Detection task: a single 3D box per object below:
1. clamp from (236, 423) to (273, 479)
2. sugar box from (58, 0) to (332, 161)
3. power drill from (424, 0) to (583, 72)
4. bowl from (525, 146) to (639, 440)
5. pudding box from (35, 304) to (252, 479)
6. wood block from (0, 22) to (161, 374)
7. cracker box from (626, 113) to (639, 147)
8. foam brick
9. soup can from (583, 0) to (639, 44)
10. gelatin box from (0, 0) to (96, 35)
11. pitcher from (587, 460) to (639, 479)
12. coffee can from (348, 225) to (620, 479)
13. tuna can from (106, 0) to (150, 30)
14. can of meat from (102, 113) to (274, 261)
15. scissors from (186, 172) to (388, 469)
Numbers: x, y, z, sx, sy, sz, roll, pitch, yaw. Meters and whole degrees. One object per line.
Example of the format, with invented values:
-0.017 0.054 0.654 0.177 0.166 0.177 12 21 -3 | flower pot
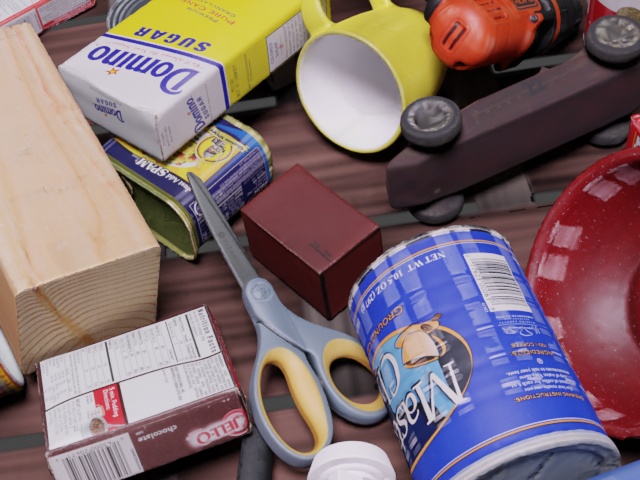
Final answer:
-0.044 0.175 0.563 0.120 0.039 0.172 -35 57 -16 | clamp
-0.082 -0.134 0.732 0.093 0.048 0.176 28 54 27 | sugar box
0.090 -0.197 0.752 0.188 0.057 0.184 45 34 15 | power drill
0.188 0.031 0.596 0.055 0.162 0.162 10 44 -33 | bowl
-0.104 0.091 0.618 0.113 0.039 0.090 -17 32 -8 | pudding box
-0.187 -0.031 0.679 0.090 0.091 0.206 -19 58 -25 | wood block
0.303 -0.007 0.634 0.164 0.072 0.214 -17 53 -5 | cracker box
-0.004 0.001 0.679 0.053 0.051 0.078 -38 58 -19 | foam brick
0.226 -0.179 0.754 0.068 0.102 0.068 -3 53 4 | soup can
-0.240 -0.200 0.874 0.089 0.030 0.073 -34 55 -19 | gelatin box
0.235 0.127 0.500 0.243 0.145 0.149 -17 59 -1 | pitcher
0.084 0.077 0.578 0.102 0.103 0.140 -16 53 -5 | coffee can
-0.120 -0.163 0.828 0.086 0.034 0.086 -3 53 4 | tuna can
-0.094 -0.048 0.725 0.102 0.057 0.083 32 61 26 | can of meat
-0.017 0.039 0.646 0.096 0.016 0.202 -4 60 -20 | scissors
